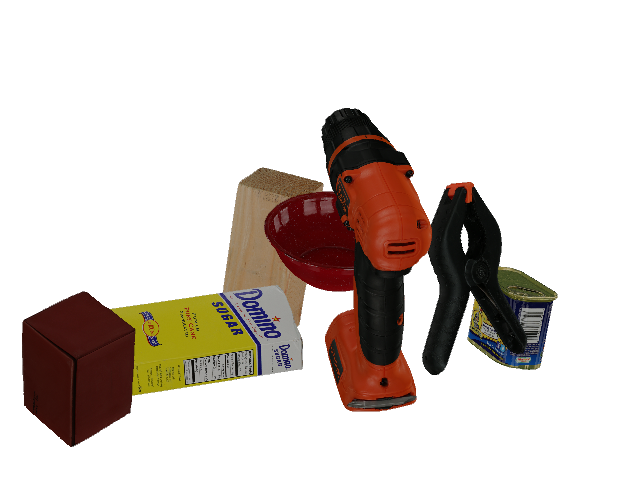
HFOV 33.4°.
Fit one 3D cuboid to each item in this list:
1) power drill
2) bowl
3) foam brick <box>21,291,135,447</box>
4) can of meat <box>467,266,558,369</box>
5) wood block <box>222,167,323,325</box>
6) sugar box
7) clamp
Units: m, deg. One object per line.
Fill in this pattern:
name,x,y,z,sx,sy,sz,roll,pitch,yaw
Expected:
power drill,0.033,0.015,0.776,0.057,0.188,0.184,-6,32,-7
bowl,0.018,0.008,1.172,0.162,0.055,0.162,3,33,-2
foam brick,-0.158,0.083,0.697,0.053,0.078,0.051,33,41,28
can of meat,0.205,0.083,1.156,0.057,0.084,0.102,2,16,-22
wood block,-0.066,0.021,1.391,0.090,0.206,0.090,15,22,13
sugar box,-0.112,0.093,1.016,0.176,0.048,0.093,-10,35,-12
clamp,0.126,0.037,0.957,0.120,0.171,0.039,-20,7,-41
